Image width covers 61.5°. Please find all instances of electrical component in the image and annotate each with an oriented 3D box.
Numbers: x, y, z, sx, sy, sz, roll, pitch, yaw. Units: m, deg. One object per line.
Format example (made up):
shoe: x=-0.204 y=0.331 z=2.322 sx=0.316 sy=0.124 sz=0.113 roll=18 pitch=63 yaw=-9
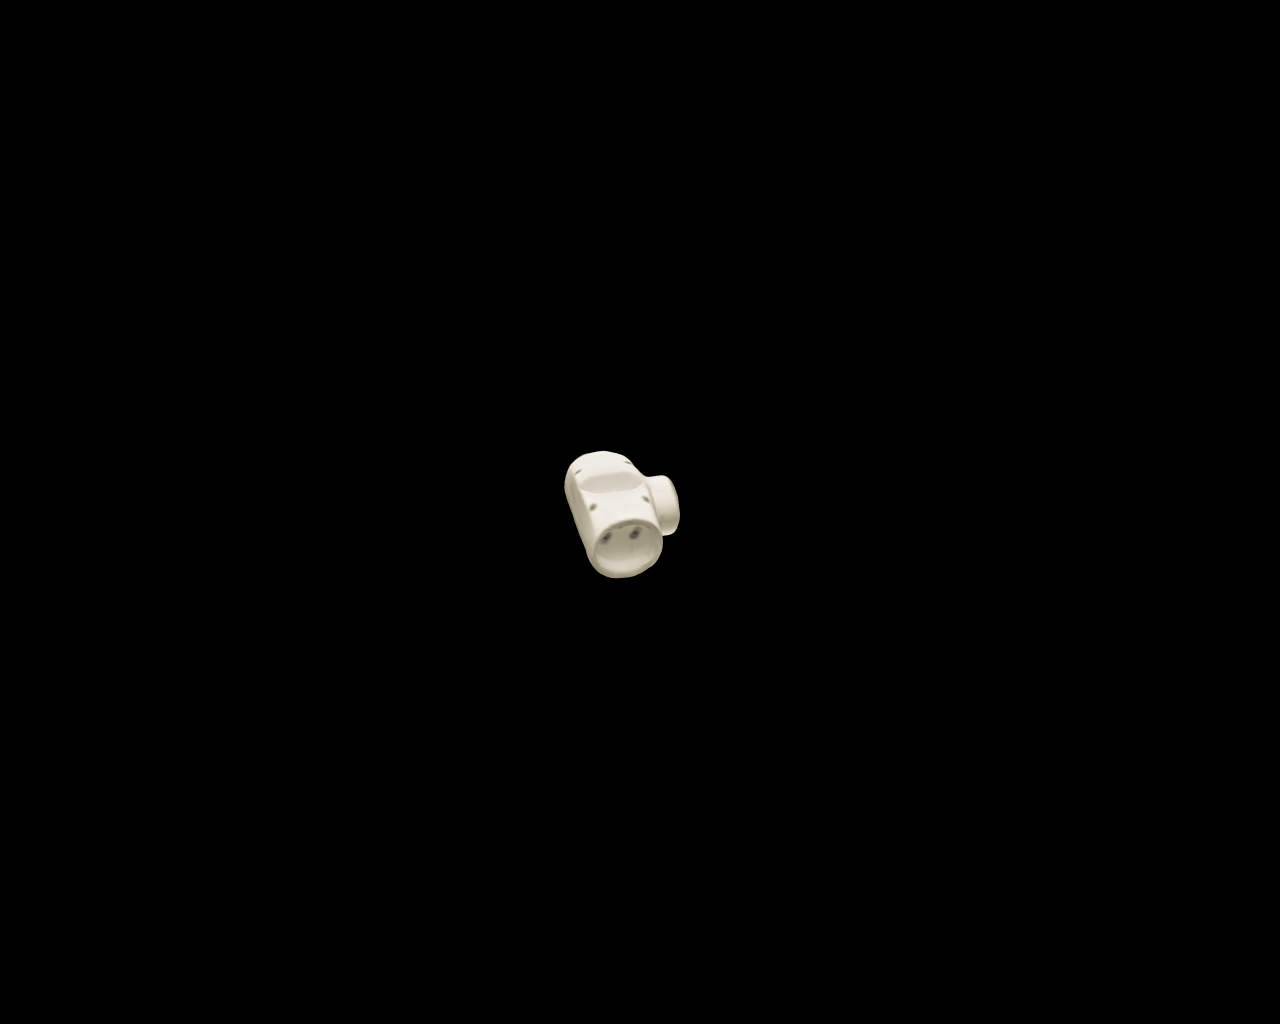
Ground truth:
electrical component: x=0.001 y=-0.003 z=0.650 sx=0.079 sy=0.043 sz=0.077 roll=-8 pitch=36 yaw=-11
